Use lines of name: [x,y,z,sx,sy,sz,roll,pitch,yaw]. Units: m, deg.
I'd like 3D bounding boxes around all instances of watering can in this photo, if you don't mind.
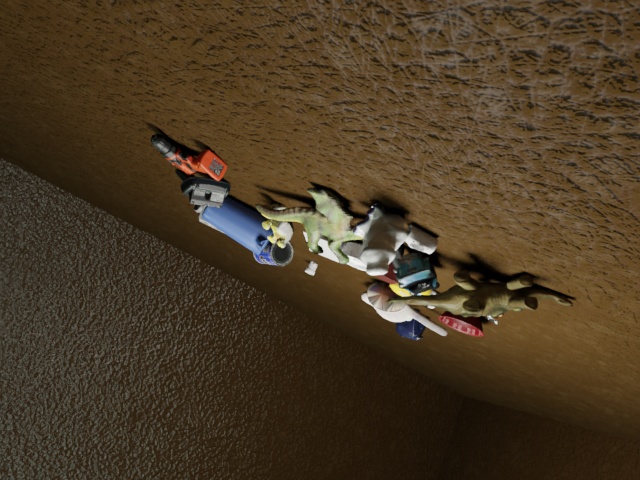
watering can: [0.305,0.258,1.931,0.349,0.105,0.220,19,163,27]

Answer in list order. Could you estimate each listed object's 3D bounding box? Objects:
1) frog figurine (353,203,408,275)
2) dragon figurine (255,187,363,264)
frog figurine: [0.154,0.012,1.239,0.136,0.163,0.121,-35,140,25]
dragon figurine: [0.004,-0.071,1.405,0.411,0.125,0.237,22,146,7]
